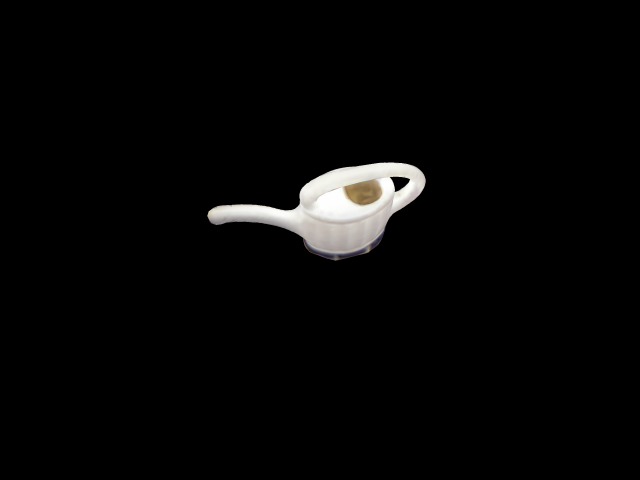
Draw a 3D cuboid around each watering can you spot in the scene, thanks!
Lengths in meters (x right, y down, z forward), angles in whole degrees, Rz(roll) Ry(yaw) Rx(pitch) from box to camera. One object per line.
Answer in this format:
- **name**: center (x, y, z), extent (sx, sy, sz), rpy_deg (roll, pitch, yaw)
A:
- **watering can**: center (0.003, -0.043, 0.850), extent (0.348, 0.106, 0.220), rpy_deg (-13, -26, -7)
